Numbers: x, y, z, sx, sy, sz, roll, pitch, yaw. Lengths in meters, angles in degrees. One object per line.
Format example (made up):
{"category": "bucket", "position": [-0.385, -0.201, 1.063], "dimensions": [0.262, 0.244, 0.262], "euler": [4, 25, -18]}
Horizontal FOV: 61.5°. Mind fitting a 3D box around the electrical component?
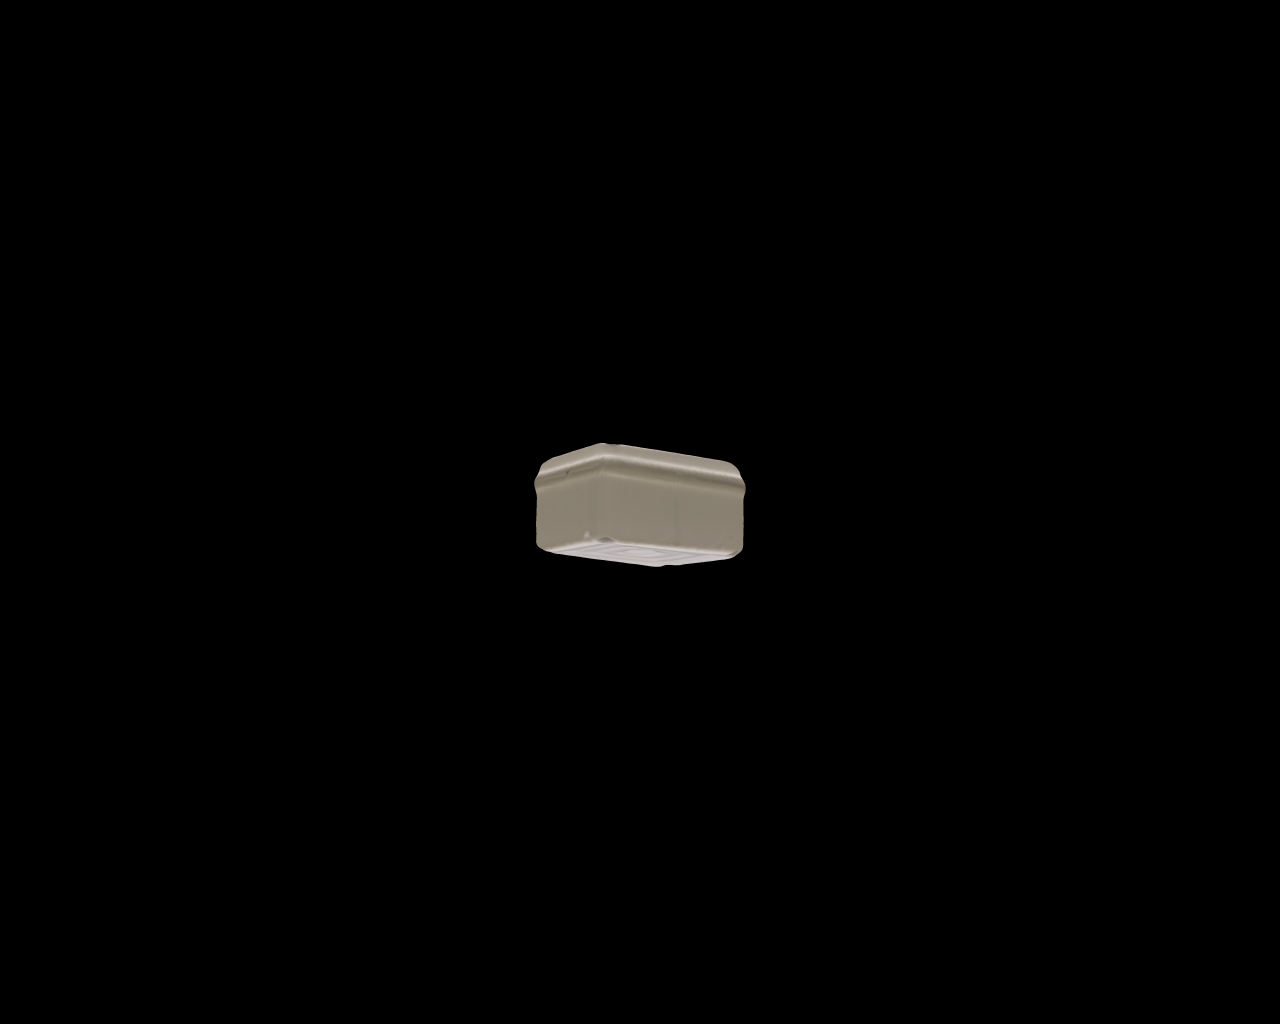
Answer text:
{"category": "electrical component", "position": [0.001, -0.003, 0.650], "dimensions": [0.113, 0.057, 0.078], "euler": [8, -13, -39]}
